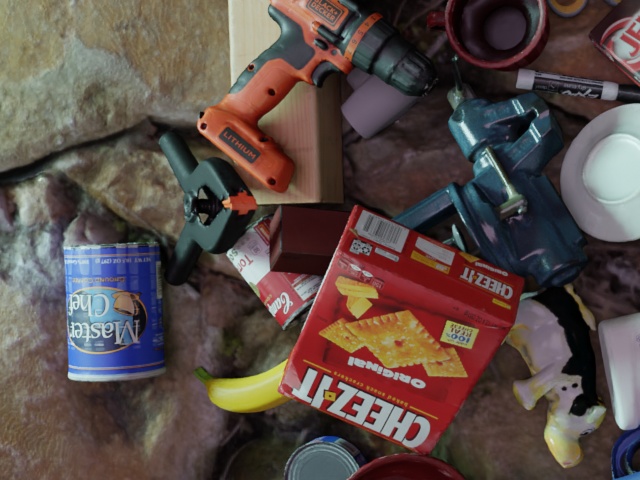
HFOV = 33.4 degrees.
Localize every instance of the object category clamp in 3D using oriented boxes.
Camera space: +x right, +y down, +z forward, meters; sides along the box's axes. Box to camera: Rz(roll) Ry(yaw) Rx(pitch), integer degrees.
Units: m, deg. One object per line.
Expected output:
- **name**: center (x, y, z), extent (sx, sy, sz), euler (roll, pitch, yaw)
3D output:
- **clamp**: center (-0.120, -0.043, 1.074), extent (0.210, 0.036, 0.164), euler (-15, 80, 62)

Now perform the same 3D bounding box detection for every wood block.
- **wood block**: center (-0.033, -0.138, 1.070), extent (0.091, 0.090, 0.206), euler (-1, 91, 18)

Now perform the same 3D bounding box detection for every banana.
- **banana**: center (-0.043, 0.135, 1.108), extent (0.198, 0.037, 0.069), euler (-23, 84, 18)

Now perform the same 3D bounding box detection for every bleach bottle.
- **bleach bottle**: center (0.380, 0.097, 0.936), extent (0.251, 0.068, 0.102), euler (-10, 90, 9)

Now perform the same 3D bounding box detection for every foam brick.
- **foam brick**: center (-0.007, 0.001, 1.041), extent (0.078, 0.053, 0.051), euler (6, 64, -13)

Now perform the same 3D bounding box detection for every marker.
- **marker**: center (0.246, -0.143, 1.001), extent (0.121, 0.020, 0.020), euler (10, 95, 9)

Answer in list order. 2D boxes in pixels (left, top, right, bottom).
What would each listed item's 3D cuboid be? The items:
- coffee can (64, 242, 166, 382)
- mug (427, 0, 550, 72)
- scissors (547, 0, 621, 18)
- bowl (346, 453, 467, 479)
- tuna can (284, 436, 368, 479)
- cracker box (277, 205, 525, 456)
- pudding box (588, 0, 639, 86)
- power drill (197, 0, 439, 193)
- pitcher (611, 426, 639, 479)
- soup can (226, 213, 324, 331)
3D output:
- **coffee can**: center (-0.217, 0.074, 1.132), extent (0.103, 0.102, 0.140), euler (-2, 91, 19)
- **mug**: center (0.159, -0.203, 1.005), extent (0.117, 0.081, 0.093), euler (2, 92, 19)
- **scissors**: center (0.229, -0.299, 1.013), extent (0.096, 0.016, 0.202), euler (-32, 81, 17)
- **bowl**: center (0.077, 0.282, 1.042), extent (0.162, 0.055, 0.162), euler (0, 93, -9)
- **tuna can**: center (0.008, 0.246, 1.095), extent (0.086, 0.033, 0.086), euler (1, 92, 19)
- **cracker box**: center (0.067, 0.091, 0.978), extent (0.164, 0.072, 0.214), euler (24, 133, 2)
- **pudding box**: center (0.314, -0.193, 0.960), extent (0.113, 0.039, 0.090), euler (-45, 61, 9)
- **power drill**: center (-0.009, -0.138, 0.987), extent (0.184, 0.057, 0.188), euler (38, 96, 13)
- **pitcher**: center (0.381, 0.216, 0.924), extent (0.243, 0.145, 0.149), euler (-28, 98, 14)
- **soup can**: center (-0.040, 0.032, 1.087), extent (0.068, 0.068, 0.102), euler (-41, 79, 15)
